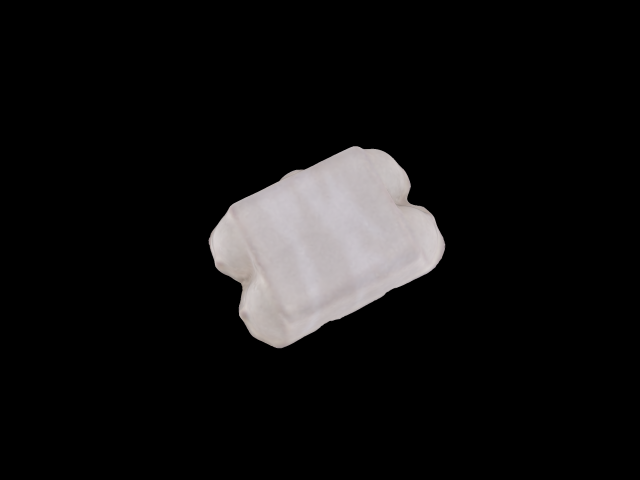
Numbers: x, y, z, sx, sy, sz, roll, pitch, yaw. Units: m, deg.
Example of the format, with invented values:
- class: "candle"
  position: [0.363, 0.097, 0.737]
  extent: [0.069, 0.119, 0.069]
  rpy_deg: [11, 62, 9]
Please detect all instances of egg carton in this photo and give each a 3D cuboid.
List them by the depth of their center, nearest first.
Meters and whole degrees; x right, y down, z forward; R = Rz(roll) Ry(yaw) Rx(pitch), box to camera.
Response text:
- class: "egg carton"
  position: [0.004, 0.001, 0.400]
  extent: [0.150, 0.069, 0.107]
  rpy_deg: [-27, 76, -7]
